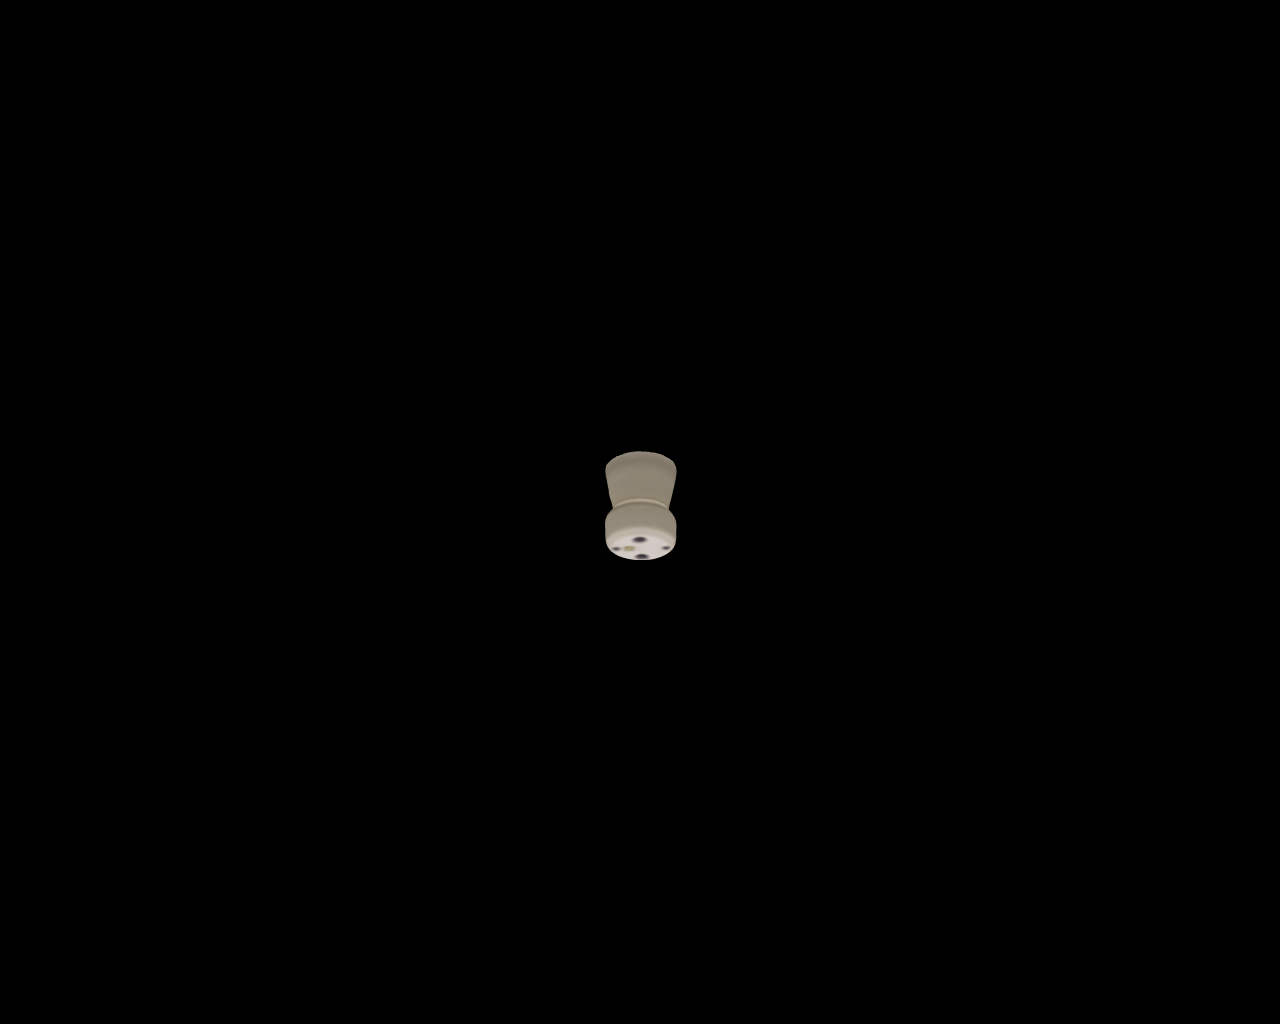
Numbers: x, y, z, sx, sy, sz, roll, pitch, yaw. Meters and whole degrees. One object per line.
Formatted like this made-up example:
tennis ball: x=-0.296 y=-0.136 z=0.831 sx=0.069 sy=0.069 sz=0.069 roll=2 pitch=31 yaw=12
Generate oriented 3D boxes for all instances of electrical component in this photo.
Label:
electrical component: x=0.001 y=-0.003 z=0.650 sx=0.045 sy=0.055 sz=0.044 roll=0 pitch=-27 yaw=0
